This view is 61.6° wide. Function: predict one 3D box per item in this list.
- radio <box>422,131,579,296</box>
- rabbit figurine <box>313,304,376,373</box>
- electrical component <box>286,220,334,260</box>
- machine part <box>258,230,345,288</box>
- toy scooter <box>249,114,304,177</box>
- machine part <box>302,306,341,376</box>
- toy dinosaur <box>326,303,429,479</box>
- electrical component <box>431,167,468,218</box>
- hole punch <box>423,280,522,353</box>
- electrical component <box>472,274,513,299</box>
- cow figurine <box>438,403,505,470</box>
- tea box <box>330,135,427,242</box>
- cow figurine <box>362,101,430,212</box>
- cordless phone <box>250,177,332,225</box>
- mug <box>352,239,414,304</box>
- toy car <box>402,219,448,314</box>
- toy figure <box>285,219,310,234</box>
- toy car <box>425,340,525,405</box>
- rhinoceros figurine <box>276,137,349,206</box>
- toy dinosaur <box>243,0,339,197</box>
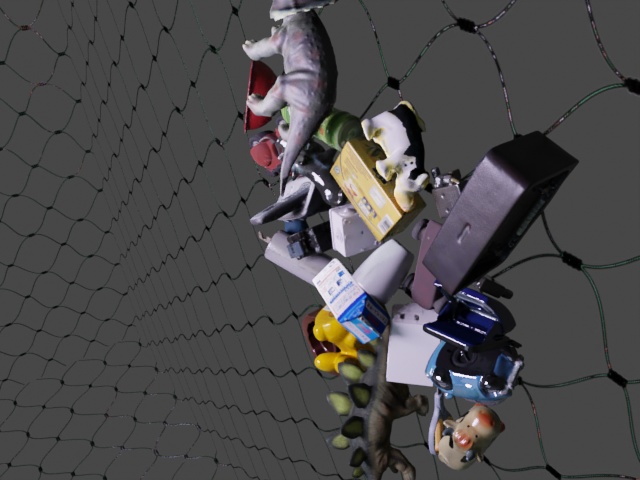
[{"bbox_3d":[0.239,-0.033,0.731,0.073,0.131,0.229,50,146,24],"label":"radio"},{"bbox_3d":[0.067,0.227,1.184,0.122,0.162,0.173,-5,125,45],"label":"rabbit figurine"},{"bbox_3d":[-0.002,-0.003,1.123,0.115,0.134,0.058,-24,90,61],"label":"electrical component"},{"bbox_3d":[-0.035,0.047,1.205,0.243,0.079,0.079,28,138,11],"label":"machine part"},{"bbox_3d":[-0.086,-0.189,1.185,0.184,0.075,0.135,-21,92,55],"label":"toy scooter"},{"bbox_3d":[0.031,0.248,1.322,0.180,0.056,0.179,35,138,39],"label":"machine part"},{"bbox_3d":[0.118,0.330,1.097,0.105,0.198,0.471,-19,59,57],"label":"toy dinosaur"},{"bbox_3d":[0.208,-0.064,0.842,0.078,0.045,0.102,3,113,55],"label":"electrical component"},{"bbox_3d":[0.242,0.117,0.859,0.142,0.115,0.092,15,98,49],"label":"hole punch"},{"bbox_3d":[0.256,0.065,0.842,0.021,0.094,0.063,-64,15,11],"label":"electrical component"},{"bbox_3d":[0.265,0.353,0.962,0.086,0.127,0.194,45,146,25],"label":"cow figurine"},{"bbox_3d":[0.101,-0.095,0.964,0.169,0.068,0.098,58,148,14],"label":"tea box"},{"bbox_3d":[0.139,-0.135,0.873,0.167,0.098,0.068,66,-169,-2],"label":"cow figurine"},{"bbox_3d":[-0.082,-0.068,1.154,0.147,0.184,0.088,-2,113,57],"label":"cordless phone"},{"bbox_3d":[0.130,0.058,1.003,0.107,0.109,0.081,-52,49,8],"label":"mug"},{"bbox_3d":[0.197,0.045,0.927,0.089,0.053,0.201,37,143,33],"label":"toy car"},{"bbox_3d":[-0.048,0.013,1.280,0.058,0.064,0.154,1,123,16],"label":"toy figure"},{"bbox_3d":[0.270,0.227,0.908,0.162,0.109,0.102,1,135,45],"label":"toy car"},{"bbox_3d":[-0.008,-0.141,1.061,0.190,0.112,0.073,48,148,13],"label":"rhinoceros figurine"},{"bbox_3d":[-0.029,-0.287,0.919,0.192,0.131,0.404,-5,98,49],"label":"toy dinosaur"}]
